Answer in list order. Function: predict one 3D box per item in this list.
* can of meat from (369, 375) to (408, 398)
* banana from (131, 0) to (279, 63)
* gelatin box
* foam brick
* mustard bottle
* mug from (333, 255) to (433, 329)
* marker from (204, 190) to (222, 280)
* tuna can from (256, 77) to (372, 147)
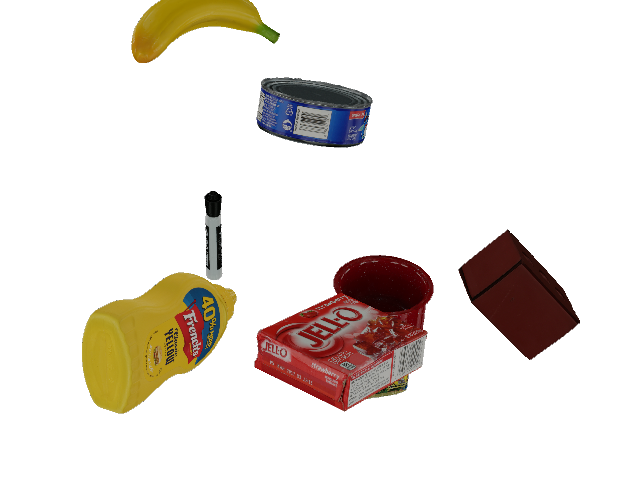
[{"bbox_3d":[0.070,0.159,1.409,0.102,0.084,0.057,-5,26,-20],"label":"can of meat"},{"bbox_3d":[-0.119,-0.211,1.023,0.070,0.037,0.197,44,38,19],"label":"banana"},{"bbox_3d":[0.014,0.069,0.682,0.073,0.030,0.089,23,27,34],"label":"gelatin box"},{"bbox_3d":[0.154,0.043,0.828,0.051,0.078,0.053,-40,24,15],"label":"foam brick"},{"bbox_3d":[-0.140,0.083,1.004,0.058,0.096,0.191,10,21,28],"label":"mustard bottle"},{"bbox_3d":[0.056,0.080,1.000,0.093,0.081,0.117,3,34,1],"label":"mug"},{"bbox_3d":[-0.120,-0.006,1.198,0.020,0.121,0.020,2,41,-2],"label":"marker"},{"bbox_3d":[-0.005,-0.098,0.811,0.086,0.034,0.086,9,18,-3],"label":"tuna can"}]
